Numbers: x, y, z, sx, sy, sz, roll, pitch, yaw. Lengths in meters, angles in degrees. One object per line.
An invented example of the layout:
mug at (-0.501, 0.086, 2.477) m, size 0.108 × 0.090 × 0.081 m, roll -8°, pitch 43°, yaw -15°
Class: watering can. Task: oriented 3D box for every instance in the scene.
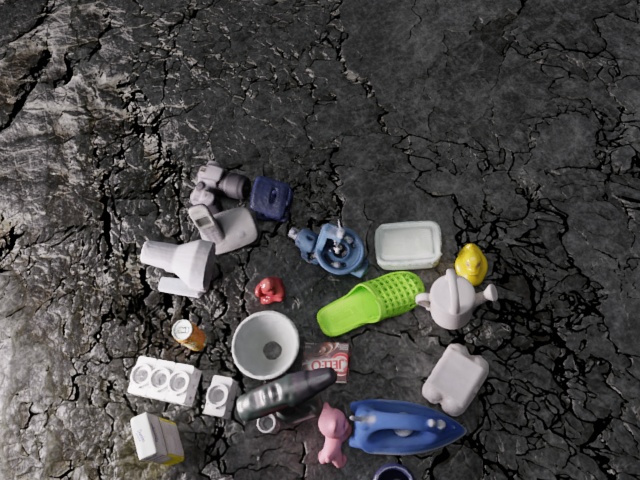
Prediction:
watering can at (0.309, 0.126, 1.300) m, size 0.173 × 0.194 × 0.100 m, roll -23°, pitch 63°, yaw -1°

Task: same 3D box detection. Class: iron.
iron at (0.186, 0.396, 1.227) m, size 0.258 × 0.142 × 0.118 m, roll -1°, pitch 65°, yaw 10°

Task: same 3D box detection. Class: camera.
camera at (-0.272, -0.147, 1.584) m, size 0.136 × 0.101 × 0.143 m, roll 12°, pitch 68°, yaw 16°

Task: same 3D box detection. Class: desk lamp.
desk lamp at (-0.342, 0.069, 1.434) m, size 0.203 × 0.214 × 0.118 m, roll 6°, pitch 67°, yaw 13°

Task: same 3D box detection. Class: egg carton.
egg carton at (0.305, 0.313, 1.284) m, size 0.107 × 0.069 × 0.150 m, roll 30°, pitch 74°, yaw 21°

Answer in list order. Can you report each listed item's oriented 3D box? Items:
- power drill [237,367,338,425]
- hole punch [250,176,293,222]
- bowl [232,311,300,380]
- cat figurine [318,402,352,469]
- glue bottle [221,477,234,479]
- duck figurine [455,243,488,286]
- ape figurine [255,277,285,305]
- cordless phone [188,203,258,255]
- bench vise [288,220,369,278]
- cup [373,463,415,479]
power drill at (-0.058, 0.345, 1.258) m, size 0.229 × 0.209 × 0.075 m, roll -19°, pitch 63°, yaw 1°
hole punch at (-0.129, -0.113, 1.548) m, size 0.101 × 0.091 × 0.109 m, roll 5°, pitch 67°, yaw 13°
bowl at (-0.123, 0.260, 1.383) m, size 0.167 × 0.075 × 0.167 m, roll -4°, pitch 65°, yaw 9°
cat figurine at (0.027, 0.427, 1.255) m, size 0.067 × 0.118 × 0.128 m, roll 4°, pitch 66°, yaw 13°
glue bottle at (-0.208, 0.542, 1.214) m, size 0.037 × 0.173 × 0.078 m, roll -31°, pitch 64°, yaw -4°
duck figurine at (0.368, 0.051, 1.385) m, size 0.077 × 0.086 × 0.104 m, roll -1°, pitch 65°, yaw 10°
ape figurine at (-0.125, 0.122, 1.438) m, size 0.077 × 0.092 × 0.076 m, roll 26°, pitch 73°, yaw 20°
cordless phone at (-0.252, -0.047, 1.487) m, size 0.147 × 0.185 × 0.094 m, roll -21°, pitch 63°, yaw 0°
bench vise at (0.011, 0.016, 1.391) m, size 0.207 × 0.220 × 0.121 m, roll 4°, pitch 66°, yaw 12°
cup at (0.149, 0.529, 1.198) m, size 0.118 × 0.095 × 0.091 m, roll -44°, pitch 65°, yaw -11°
